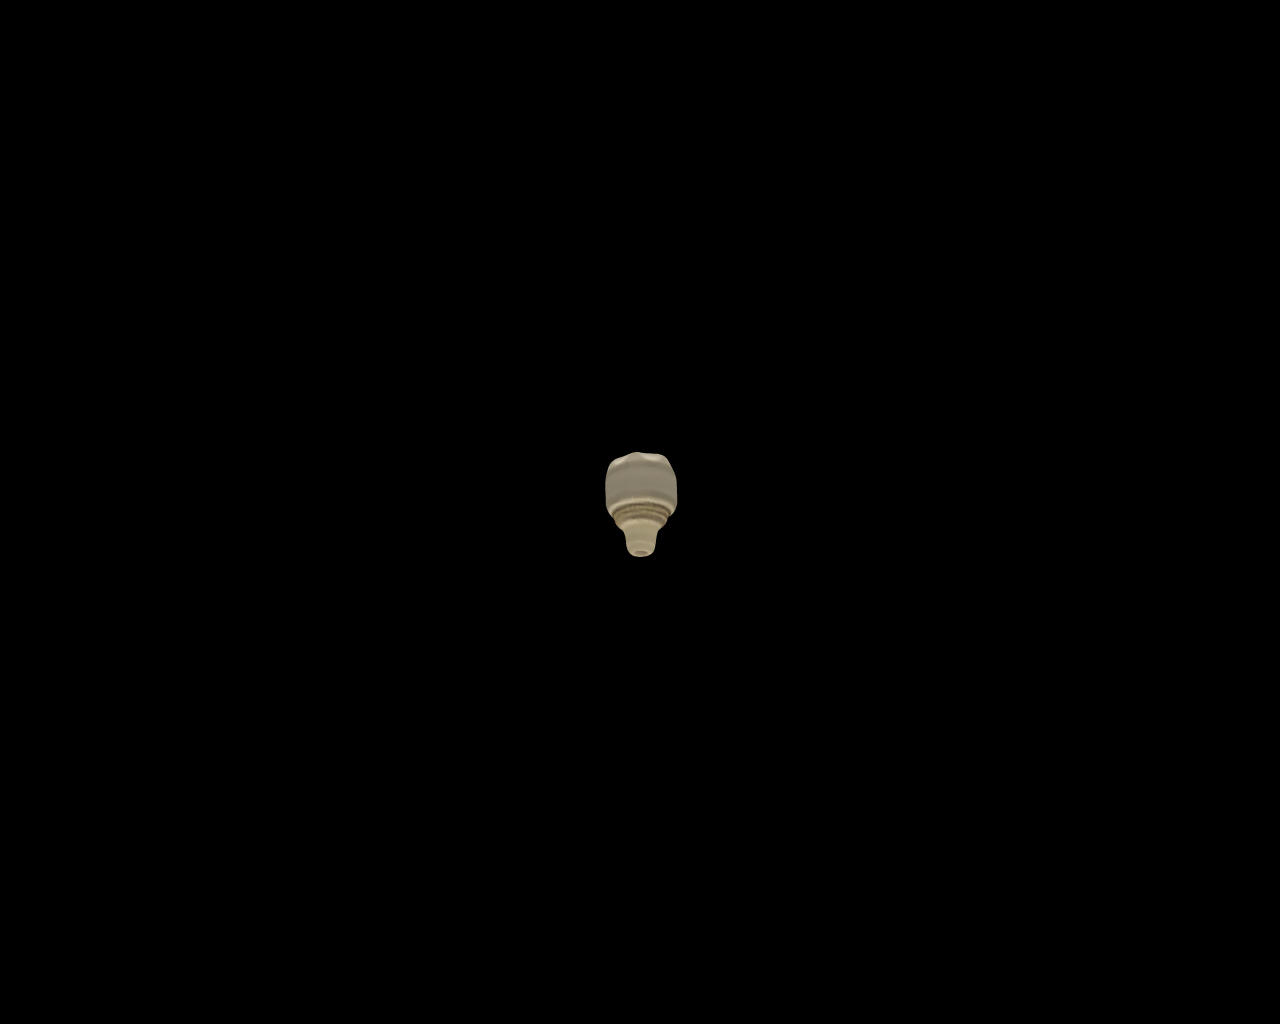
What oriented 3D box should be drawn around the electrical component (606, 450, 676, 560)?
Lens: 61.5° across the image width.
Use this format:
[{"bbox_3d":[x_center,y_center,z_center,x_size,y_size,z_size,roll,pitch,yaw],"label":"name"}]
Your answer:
[{"bbox_3d":[0.001,-0.003,0.650,0.043,0.062,0.043,0,-24,0],"label":"electrical component"}]
